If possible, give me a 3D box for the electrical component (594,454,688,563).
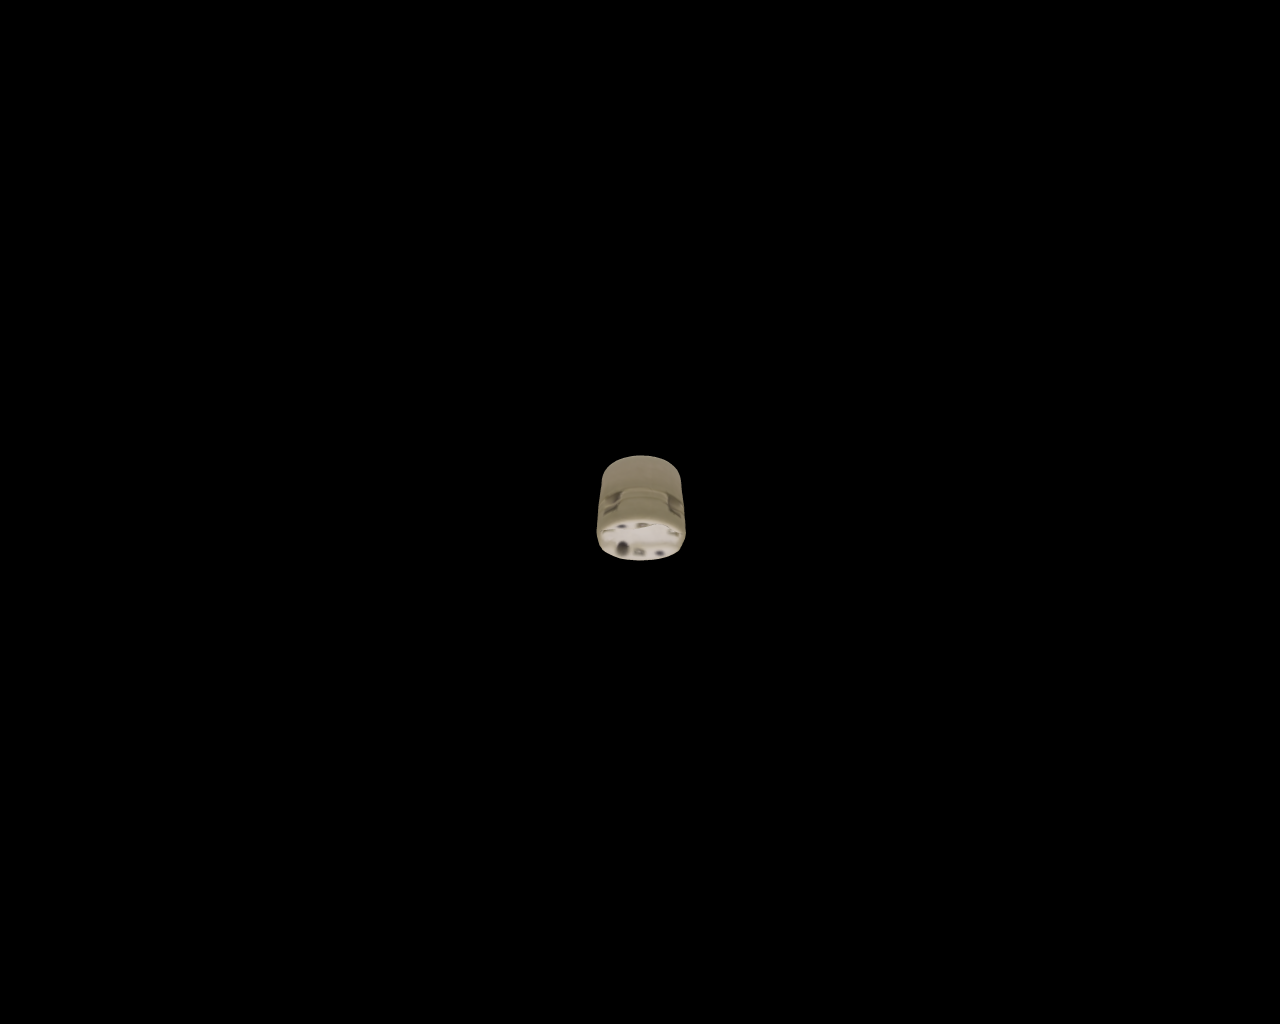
[{"bbox_3d":[0.001,-0.003,0.650,0.055,0.047,0.055,0,-31,0],"label":"electrical component"}]
